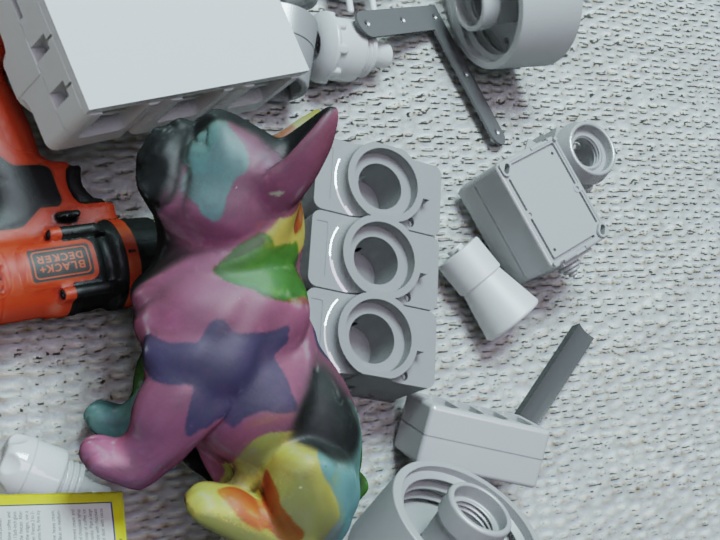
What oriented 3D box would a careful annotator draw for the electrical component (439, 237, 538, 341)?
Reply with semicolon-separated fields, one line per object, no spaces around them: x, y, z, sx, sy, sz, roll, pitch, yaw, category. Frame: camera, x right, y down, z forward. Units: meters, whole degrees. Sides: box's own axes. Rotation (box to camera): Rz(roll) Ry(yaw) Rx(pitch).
0.085;0.010;0.738;0.044;0.044;0.065;-39;89;-32;electrical component

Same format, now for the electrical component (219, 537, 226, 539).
-0.014;0.207;0.592;0.150;0.061;0.089;20;26;-21;electrical component

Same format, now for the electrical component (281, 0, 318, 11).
-0.061;-0.191;0.724;0.062;0.048;0.048;-27;88;-25;electrical component

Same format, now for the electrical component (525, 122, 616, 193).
0.155;-0.080;0.794;0.066;0.055;0.048;27;64;-18;electrical component

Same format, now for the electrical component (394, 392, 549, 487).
0.066;0.125;0.685;0.083;0.047;0.075;14;91;-17;electrical component

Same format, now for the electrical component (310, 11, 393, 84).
-0.007;-0.150;0.739;0.062;0.048;0.048;0;74;-35;electrical component

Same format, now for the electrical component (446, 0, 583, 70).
0.103;-0.197;0.777;0.060;0.108;0.108;-15;81;-25;electrical component

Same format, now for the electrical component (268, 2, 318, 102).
-0.057;-0.141;0.704;0.055;0.055;0.047;11;73;-25;electrical component

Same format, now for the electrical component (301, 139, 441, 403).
0.000;0.000;0.683;0.089;0.062;0.150;12;69;-24;electrical component

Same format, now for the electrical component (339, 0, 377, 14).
-0.003;-0.216;0.762;0.077;0.043;0.079;-1;75;-28;electrical component

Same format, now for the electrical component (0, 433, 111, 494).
-0.164;0.112;0.576;0.061;0.035;0.035;25;64;-21;electrical component

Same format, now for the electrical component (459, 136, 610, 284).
0.123;-0.034;0.759;0.062;0.061;0.096;-28;88;-32;electrical component

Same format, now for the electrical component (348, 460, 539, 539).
0.054;0.156;0.612;0.108;0.060;0.108;25;25;-12;electrical component

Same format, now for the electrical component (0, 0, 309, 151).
-0.117;-0.129;0.604;0.150;0.062;0.089;-20;86;-42;electrical component
